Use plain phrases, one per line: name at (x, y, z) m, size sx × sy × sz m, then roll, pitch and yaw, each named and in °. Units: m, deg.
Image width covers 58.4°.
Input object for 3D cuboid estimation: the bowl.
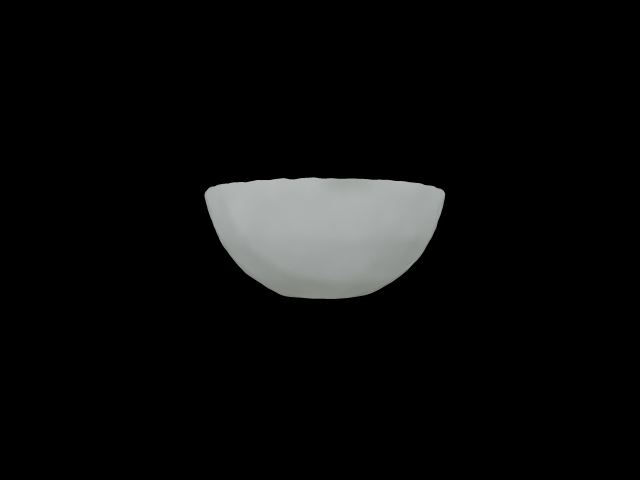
bowl at (0.004, 0.001, 0.400) m, size 0.167 × 0.075 × 0.167 m, roll 0°, pitch 0°, yaw 0°
